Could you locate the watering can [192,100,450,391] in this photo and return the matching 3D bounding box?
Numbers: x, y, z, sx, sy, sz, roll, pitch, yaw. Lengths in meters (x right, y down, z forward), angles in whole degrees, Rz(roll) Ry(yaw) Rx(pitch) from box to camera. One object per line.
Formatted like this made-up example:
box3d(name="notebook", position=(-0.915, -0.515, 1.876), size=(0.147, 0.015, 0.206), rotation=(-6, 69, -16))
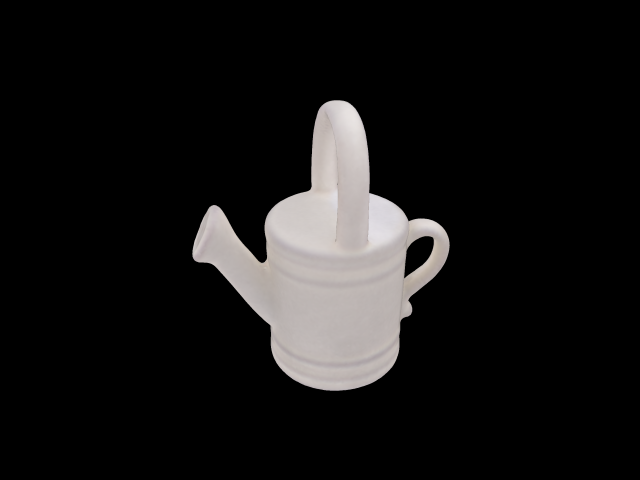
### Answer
box3d(name="watering can", position=(0.004, 0.003, 0.398), size=(0.173, 0.194, 0.100), rotation=(-17, 34, -27))
